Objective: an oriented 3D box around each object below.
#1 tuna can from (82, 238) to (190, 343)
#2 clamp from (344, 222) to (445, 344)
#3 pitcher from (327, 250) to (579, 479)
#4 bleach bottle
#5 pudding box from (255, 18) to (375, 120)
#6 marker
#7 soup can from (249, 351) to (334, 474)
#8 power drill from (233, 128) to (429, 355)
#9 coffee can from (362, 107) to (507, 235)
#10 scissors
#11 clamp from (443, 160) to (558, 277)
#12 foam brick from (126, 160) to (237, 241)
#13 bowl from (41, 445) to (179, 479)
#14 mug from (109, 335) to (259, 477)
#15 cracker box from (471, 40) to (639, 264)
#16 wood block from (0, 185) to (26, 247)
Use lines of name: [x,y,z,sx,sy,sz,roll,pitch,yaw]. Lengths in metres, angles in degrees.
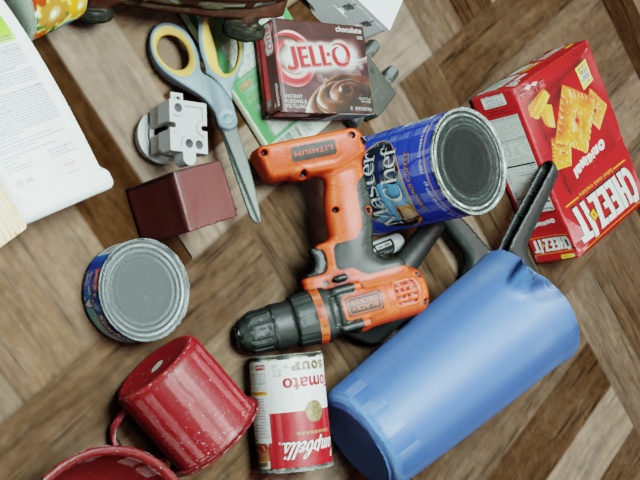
tuna can: [-0.153,0.043,0.890,0.085,0.034,0.086,7,78,-38]
clamp: [0.072,0.045,1.064,0.171,0.039,0.120,-12,99,-42]
pitcher: [0.123,0.132,1.034,0.242,0.145,0.149,-35,107,-24]
bleach bottle: [-0.257,-0.135,0.818,0.102,0.068,0.251,-29,99,-39]
pudding box: [-0.005,-0.161,1.020,0.113,0.039,0.090,-3,85,-40]
marker: [0.037,0.017,1.059,0.120,0.020,0.020,-19,95,-39]
soup can: [-0.026,0.153,0.954,0.068,0.069,0.102,0,82,-39]
power drill: [-0.006,0.001,0.979,0.184,0.057,0.187,-14,88,-14]
coffee can: [0.096,-0.064,1.042,0.102,0.141,0.103,8,78,-38]
scissors: [-0.103,-0.114,0.946,0.096,0.016,0.202,0,79,-18]
clamp: [0.199,0.017,1.155,0.164,0.036,0.210,-16,98,-15]
foam brick: [-0.117,-0.031,0.903,0.052,0.078,0.051,-19,93,-40]
bowl: [-0.175,0.240,0.825,0.161,0.055,0.162,7,78,-38]
mug: [-0.120,0.140,0.876,0.117,0.093,0.081,-38,105,1]
cracker box: [0.284,-0.104,1.247,0.163,0.072,0.213,-33,104,-37]
wood block: [-0.286,-0.007,0.678,0.090,0.207,0.090,-41,108,-35]
